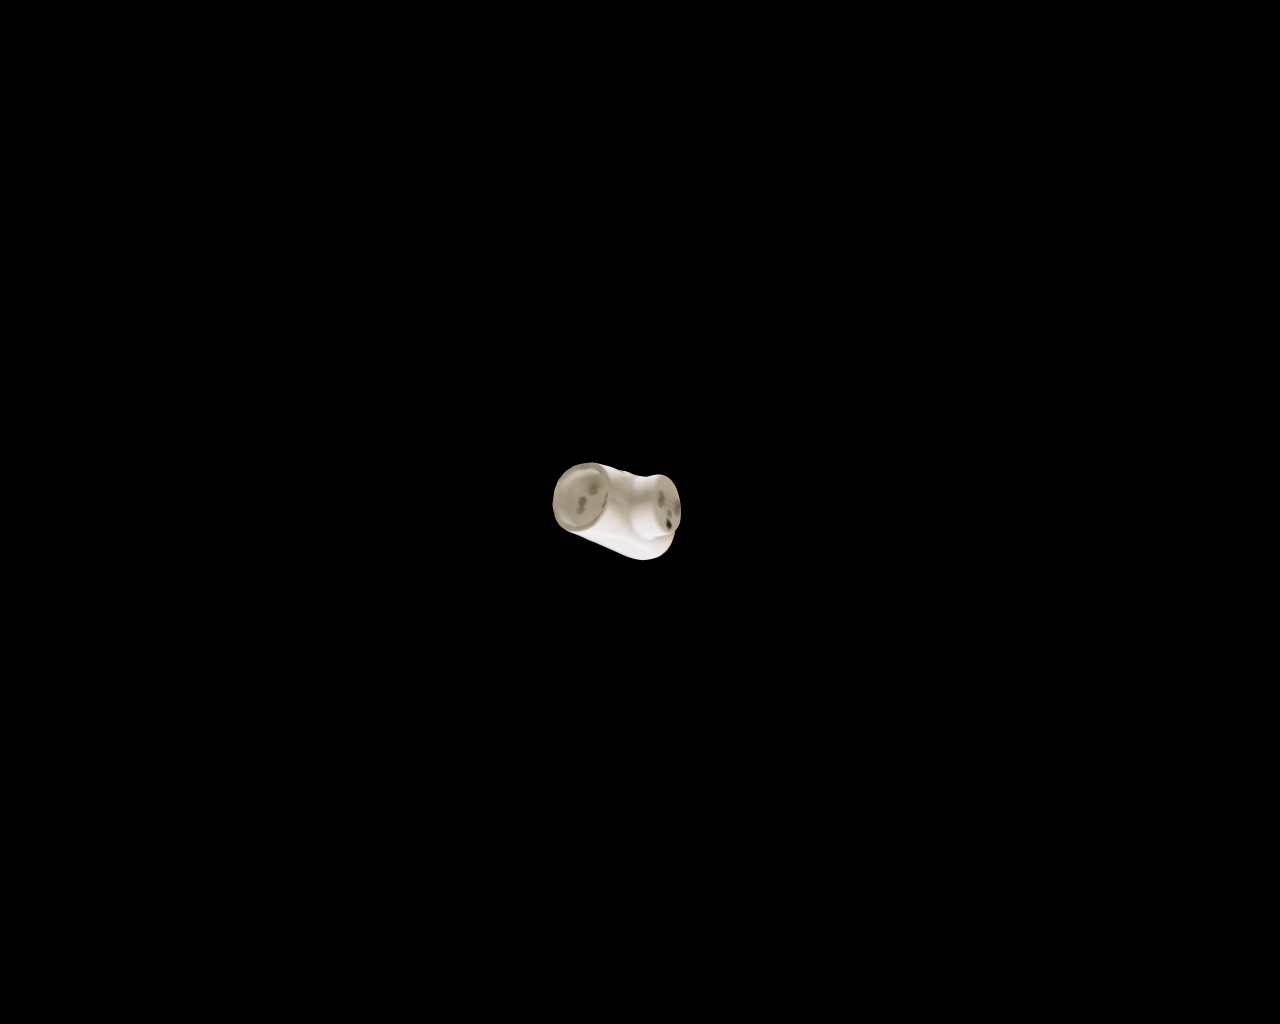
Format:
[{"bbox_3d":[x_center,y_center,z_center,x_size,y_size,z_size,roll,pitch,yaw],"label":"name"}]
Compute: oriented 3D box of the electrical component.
[{"bbox_3d":[0.001,-0.003,0.650,0.079,0.044,0.077,-11,-21,30],"label":"electrical component"}]
